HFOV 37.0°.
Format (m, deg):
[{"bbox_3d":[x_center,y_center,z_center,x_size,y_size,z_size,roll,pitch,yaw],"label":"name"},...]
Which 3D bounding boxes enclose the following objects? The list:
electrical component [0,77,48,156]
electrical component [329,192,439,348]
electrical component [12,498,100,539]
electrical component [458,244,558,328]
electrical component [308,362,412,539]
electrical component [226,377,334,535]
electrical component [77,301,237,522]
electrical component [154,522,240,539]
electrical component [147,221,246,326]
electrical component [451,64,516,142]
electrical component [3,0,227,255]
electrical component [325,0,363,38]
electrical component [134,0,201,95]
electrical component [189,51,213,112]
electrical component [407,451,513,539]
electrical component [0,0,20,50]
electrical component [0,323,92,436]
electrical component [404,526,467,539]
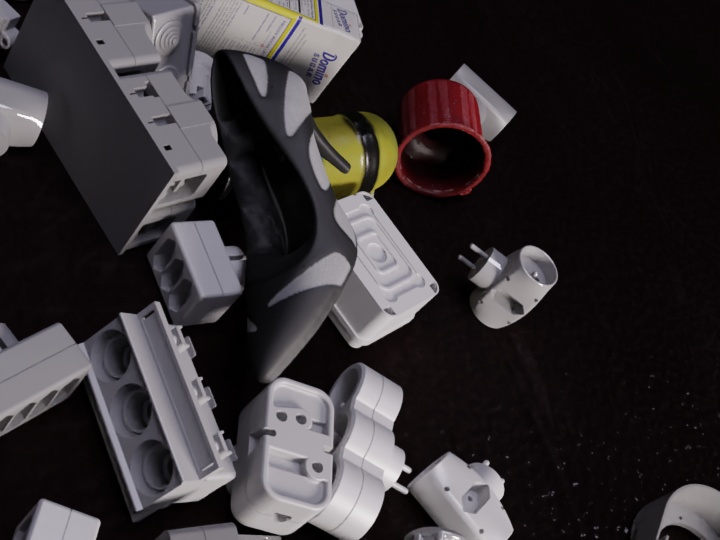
[{"bbox_3d":[-0.274,-0.108,0.786,0.077,0.044,0.079,16,49,-28],"label":"electrical component"},{"bbox_3d":[0.000,0.000,0.905,0.078,0.057,0.113,-25,75,-46],"label":"electrical component"},{"bbox_3d":[-0.170,0.184,0.635,0.077,0.047,0.065,26,45,-20],"label":"electrical component"},{"bbox_3d":[0.126,0.005,0.984,0.079,0.077,0.043,37,43,-8],"label":"electrical component"},{"bbox_3d":[0.009,0.141,0.803,0.074,0.052,0.138,33,43,-19],"label":"electrical component"},{"bbox_3d":[-0.056,0.132,0.755,0.054,0.059,0.095,21,47,-24],"label":"electrical component"},{"bbox_3d":[-0.134,0.094,0.720,0.063,0.079,0.121,13,47,-59],"label":"electrical component"},{"bbox_3d":[-0.102,0.209,0.666,0.056,0.050,0.089,2,57,-37],"label":"electrical component"},{"bbox_3d":[-0.112,0.001,0.825,0.077,0.047,0.065,-6,62,-42],"label":"electrical component"},{"bbox_3d":[0.118,-0.170,1.141,0.077,0.043,0.079,42,43,-3],"label":"electrical component"},{"bbox_3d":[-0.186,-0.122,0.820,0.060,0.105,0.186,-21,72,-45],"label":"electrical component"},{"bbox_3d":[-0.064,-0.267,1.066,0.109,0.056,0.108,6,55,-35],"label":"electrical component"},{"bbox_3d":[-0.181,-0.191,0.876,0.100,0.099,0.048,36,42,24],"label":"electrical component"},{"bbox_3d":[-0.145,-0.160,0.932,0.040,0.040,0.046,16,54,-28],"label":"electrical component"},{"bbox_3d":[0.087,0.177,0.843,0.077,0.043,0.079,50,42,6],"label":"electrical component"},{"bbox_3d":[-0.303,-0.192,0.830,0.066,0.048,0.055,44,34,-1],"label":"electrical component"},{"bbox_3d":[-0.231,0.060,0.685,0.075,0.047,0.083,51,42,7],"label":"electrical component"},{"bbox_3d":[0.054,0.221,0.783,0.048,0.048,0.062,23,53,-22],"label":"electrical component"}]
